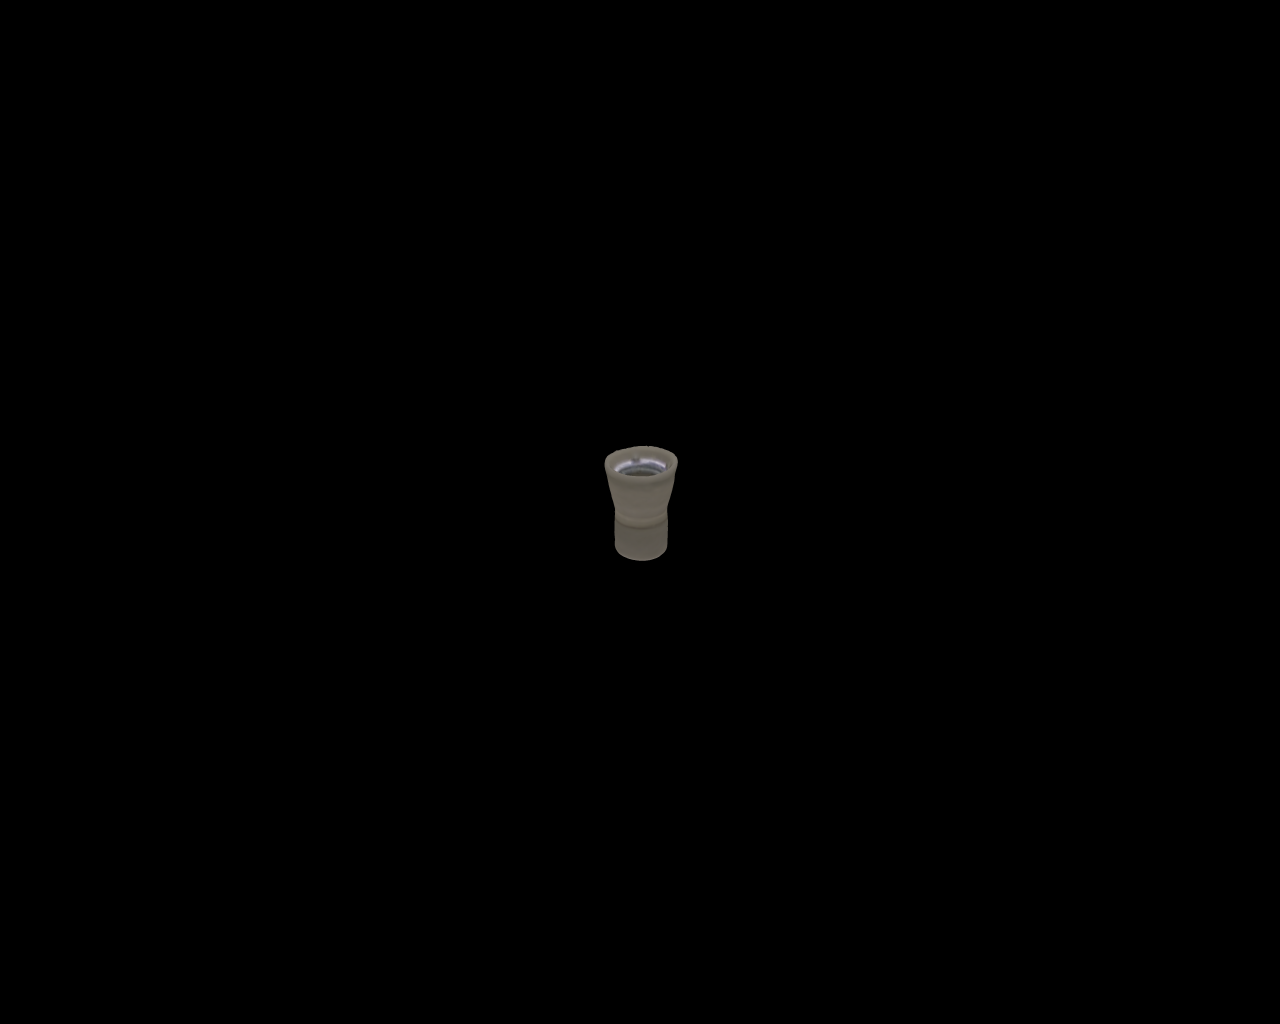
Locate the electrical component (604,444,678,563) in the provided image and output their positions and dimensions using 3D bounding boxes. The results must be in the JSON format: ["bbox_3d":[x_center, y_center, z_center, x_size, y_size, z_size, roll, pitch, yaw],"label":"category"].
[{"bbox_3d":[0.001,-0.003,0.650,0.044,0.065,0.044,0,29,0],"label":"electrical component"}]
